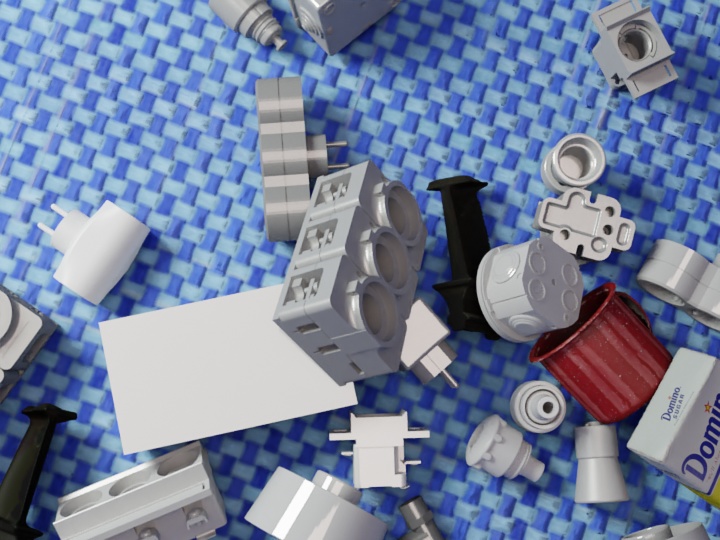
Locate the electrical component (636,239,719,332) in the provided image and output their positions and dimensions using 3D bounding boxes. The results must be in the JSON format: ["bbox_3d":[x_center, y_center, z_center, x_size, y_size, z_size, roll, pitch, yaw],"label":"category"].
[{"bbox_3d":[0.309,0.010,0.903,0.138,0.052,0.073,30,83,1],"label":"electrical component"}]

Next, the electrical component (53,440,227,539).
[{"bbox_3d":[-0.172,0.194,0.858,0.121,0.078,0.063,-22,107,-4],"label":"electrical component"}]

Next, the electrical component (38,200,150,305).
[{"bbox_3d":[-0.228,-0.024,0.890,0.079,0.044,0.077,34,83,2],"label":"electrical component"}]

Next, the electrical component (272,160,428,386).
[{"bbox_3d":[0.000,0.000,0.834,0.062,0.089,0.150,-16,42,33],"label":"electrical component"}]

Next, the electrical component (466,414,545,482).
[{"bbox_3d":[0.122,0.152,0.885,0.062,0.048,0.048,31,83,-5],"label":"electrical component"}]

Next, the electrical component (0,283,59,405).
[{"bbox_3d":[-0.330,0.078,0.866,0.089,0.061,0.150,35,84,2],"label":"electrical component"}]

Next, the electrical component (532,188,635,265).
[{"bbox_3d":[0.183,-0.034,0.901,0.078,0.057,0.058,16,83,0],"label":"electrical component"}]

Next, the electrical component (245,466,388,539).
[{"bbox_3d":[-0.029,0.193,0.845,0.108,0.108,0.060,28,77,1],"label":"electrical component"}]

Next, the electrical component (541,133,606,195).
[{"bbox_3d":[0.179,-0.088,0.908,0.045,0.055,0.045,0,84,-2],"label":"electrical component"}]

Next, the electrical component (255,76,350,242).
[{"bbox_3d":[-0.046,-0.094,0.901,0.074,0.052,0.138,-4,84,-2],"label":"electrical component"}]

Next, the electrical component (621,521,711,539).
[{"bbox_3d":[0.238,0.239,0.855,0.099,0.099,0.064,-17,78,-4],"label":"electrical component"}]

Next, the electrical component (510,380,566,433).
[{"bbox_3d":[0.148,0.112,0.881,0.043,0.062,0.043,0,84,-2],"label":"electrical component"}]

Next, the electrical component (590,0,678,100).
[{"bbox_3d":[0.230,-0.186,0.917,0.042,0.064,0.081,-25,85,-4],"label":"electrical component"}]

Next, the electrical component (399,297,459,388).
[{"bbox_3d":[0.054,0.067,0.880,0.047,0.065,0.076,-41,87,-6],"label":"electrical component"}]

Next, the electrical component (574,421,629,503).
[{"bbox_3d":[0.197,0.158,0.889,0.044,0.044,0.065,-3,79,-3],"label":"electrical component"}]

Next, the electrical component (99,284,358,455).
[{"bbox_3d":[-0.105,0.077,0.876,0.186,0.060,0.105,-12,84,-3],"label":"electrical component"}]

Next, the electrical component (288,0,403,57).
[{"bbox_3d":[-0.012,-0.236,0.896,0.100,0.099,0.048,-39,74,-6],"label":"electrical component"}]

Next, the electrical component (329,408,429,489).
[{"bbox_3d":[0.015,0.147,0.882,0.081,0.042,0.063,-1,85,-2],"label":"electrical component"}]

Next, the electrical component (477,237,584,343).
[{"bbox_3d":[0.136,0.015,0.859,0.080,0.051,0.080,13,69,-37],"label":"electrical component"}]

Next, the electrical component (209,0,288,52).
[{"bbox_3d":[-0.094,-0.218,0.919,0.078,0.040,0.040,44,84,3],"label":"electrical component"}]
